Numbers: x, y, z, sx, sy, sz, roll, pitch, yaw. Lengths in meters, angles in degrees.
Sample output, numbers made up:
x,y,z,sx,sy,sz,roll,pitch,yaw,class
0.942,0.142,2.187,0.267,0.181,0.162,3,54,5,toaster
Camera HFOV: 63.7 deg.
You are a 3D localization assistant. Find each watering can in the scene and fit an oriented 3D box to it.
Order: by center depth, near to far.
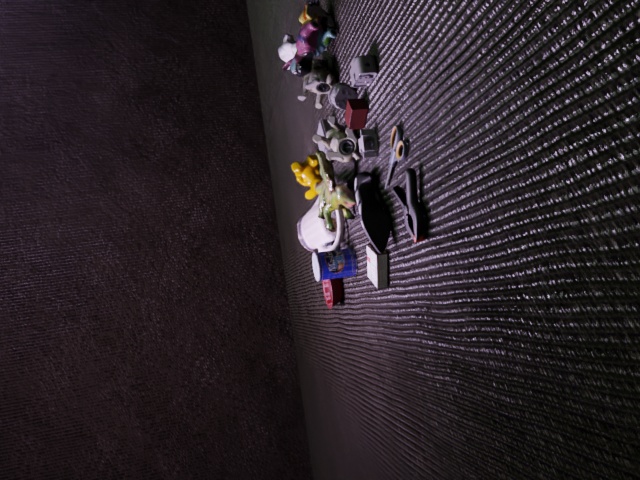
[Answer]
x,y,z,sx,sy,sz,roll,pitch,yaw,class
0.006,-0.100,1.977,0.221,0.103,0.354,-31,56,43,watering can

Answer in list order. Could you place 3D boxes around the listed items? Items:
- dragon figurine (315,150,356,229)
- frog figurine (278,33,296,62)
x,y,z,sx,sy,sz,roll,pitch,yaw,class
0.031,-0.191,1.734,0.418,0.122,0.237,-124,22,-54,dragon figurine
-0.098,-0.768,2.135,0.135,0.122,0.163,45,-167,-51,frog figurine
